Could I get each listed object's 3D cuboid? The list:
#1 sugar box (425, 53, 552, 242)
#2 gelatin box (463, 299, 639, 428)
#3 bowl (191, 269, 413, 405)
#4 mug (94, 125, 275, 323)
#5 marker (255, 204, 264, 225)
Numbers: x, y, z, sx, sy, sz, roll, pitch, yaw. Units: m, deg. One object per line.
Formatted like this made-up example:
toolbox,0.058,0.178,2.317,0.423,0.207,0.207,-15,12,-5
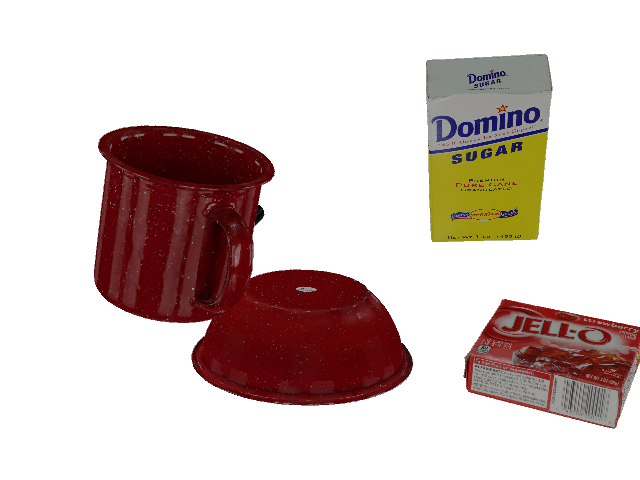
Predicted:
sugar box,0.131,-0.068,0.850,0.093,0.048,0.176,-2,-36,7
gelatin box,0.137,0.069,0.623,0.089,0.030,0.073,12,28,23
bowl,-0.012,0.061,0.769,0.162,0.055,0.162,2,16,-1
mug,-0.070,-0.004,0.565,0.093,0.081,0.117,-6,28,-37
marker,-0.081,-0.004,1.027,0.020,0.020,0.121,0,26,19
